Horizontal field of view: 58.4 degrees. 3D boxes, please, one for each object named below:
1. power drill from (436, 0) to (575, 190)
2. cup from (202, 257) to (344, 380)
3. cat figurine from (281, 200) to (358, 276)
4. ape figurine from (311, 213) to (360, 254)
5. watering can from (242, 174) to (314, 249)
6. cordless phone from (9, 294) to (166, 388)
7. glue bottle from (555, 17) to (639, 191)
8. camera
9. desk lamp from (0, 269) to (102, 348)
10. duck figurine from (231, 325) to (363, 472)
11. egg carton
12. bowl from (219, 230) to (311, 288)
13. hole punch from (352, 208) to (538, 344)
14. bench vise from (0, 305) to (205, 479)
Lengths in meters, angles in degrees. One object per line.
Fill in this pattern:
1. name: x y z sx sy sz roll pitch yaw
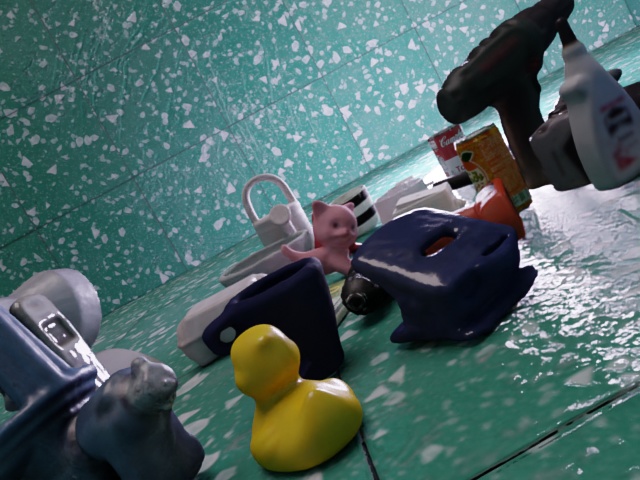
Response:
1. power drill: 0.269 -0.181 0.732 0.230 0.208 0.075 -30 8 -14
2. cup: -0.031 0.081 0.481 0.118 0.095 0.091 -32 8 -27
3. cat figurine: 0.007 0.003 0.801 0.128 0.118 0.067 -29 7 -4
4. ape figurine: 0.018 -0.011 0.969 0.076 0.092 0.077 -29 7 -4
5. watering can: -0.073 -0.036 1.081 0.101 0.194 0.172 -32 8 -28
6. cordless phone: -0.264 0.131 0.661 0.094 0.185 0.147 -27 7 7
7. glue bottle: 0.272 -0.140 0.568 0.078 0.173 0.037 -31 8 -22
8. camera: 0.325 -0.136 0.631 0.143 0.101 0.136 -32 8 -29
9. desk lamp: -0.350 0.154 0.709 0.117 0.213 0.203 -25 8 23
10. duck figurine: -0.025 0.097 0.381 0.078 0.086 0.104 -32 8 -27
11. egg carton: -0.116 0.102 0.765 0.150 0.069 0.107 -28 7 2
12. bowl: -0.078 0.053 0.949 0.167 0.075 0.167 -28 7 4
13. hole punch: 0.097 0.019 0.446 0.109 0.091 0.100 -33 9 -35
14. bench vise: -0.193 0.106 0.419 0.207 0.220 0.121 -27 7 9
